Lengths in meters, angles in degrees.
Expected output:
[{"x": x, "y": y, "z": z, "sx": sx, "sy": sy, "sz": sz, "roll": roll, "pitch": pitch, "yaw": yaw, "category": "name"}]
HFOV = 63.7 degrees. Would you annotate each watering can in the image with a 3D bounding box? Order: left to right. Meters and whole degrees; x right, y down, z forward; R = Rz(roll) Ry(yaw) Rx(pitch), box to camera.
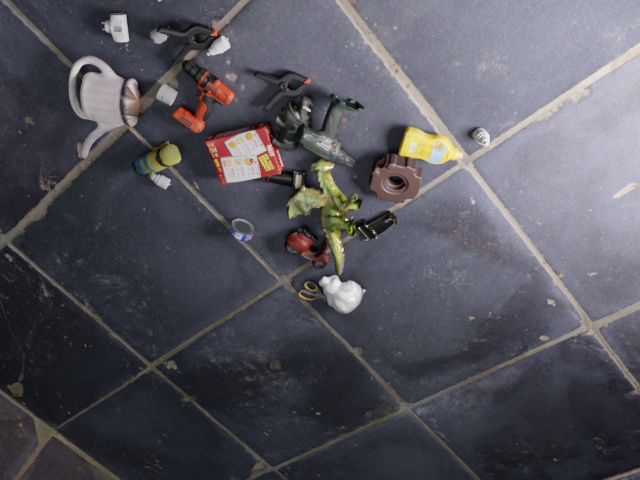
[{"x": -0.694, "y": -0.414, "z": 1.664, "sx": 0.224, "sy": 0.340, "sz": 0.106, "roll": 10, "pitch": 30, "yaw": 3, "category": "watering can"}]

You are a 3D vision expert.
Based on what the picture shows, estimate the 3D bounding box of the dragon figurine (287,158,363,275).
[{"x": 0.005, "y": -0.087, "z": 1.727, "sx": 0.243, "sy": 0.404, "sz": 0.124, "roll": 16, "pitch": 20, "yaw": 9, "category": "dragon figurine"}]

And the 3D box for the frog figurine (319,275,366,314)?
[{"x": 0.072, "y": 0.190, "z": 1.870, "sx": 0.158, "sy": 0.126, "sz": 0.135, "roll": 35, "pitch": -46, "yaw": -22, "category": "frog figurine"}]
